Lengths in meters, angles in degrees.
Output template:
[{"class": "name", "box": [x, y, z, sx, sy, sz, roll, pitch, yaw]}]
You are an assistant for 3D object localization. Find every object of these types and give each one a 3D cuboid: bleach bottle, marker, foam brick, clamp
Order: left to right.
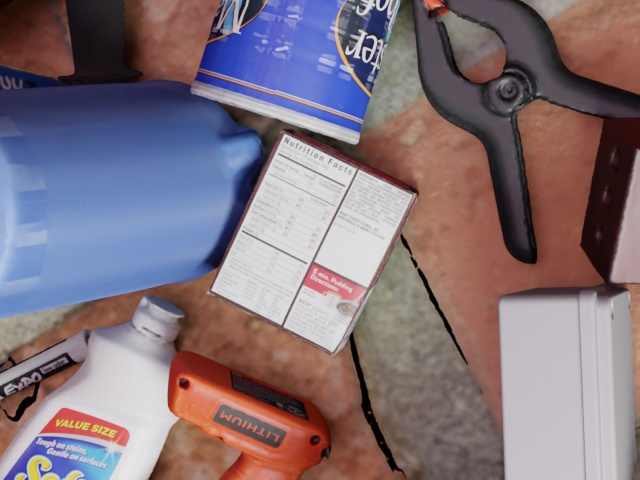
[{"class": "marker", "box": [-0.203, 0.092, 0.728, 0.121, 0.020, 0.020, -26, 82, 17]}, {"class": "bleach bottle", "box": [-0.163, 0.147, 0.692, 0.103, 0.068, 0.251, 30, 97, 15]}, {"class": "clamp", "box": [0.121, -0.086, 0.608, 0.120, 0.039, 0.171, -32, 86, 10]}, {"class": "foam brick", "box": [0.175, -0.021, 0.561, 0.051, 0.053, 0.078, 3, 113, -4]}]

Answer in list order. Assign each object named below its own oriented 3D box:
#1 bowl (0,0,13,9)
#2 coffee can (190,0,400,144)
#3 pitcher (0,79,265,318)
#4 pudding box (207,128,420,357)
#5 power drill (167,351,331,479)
[{"class": "bowl", "box": [-0.219, -0.210, 0.696, 0.162, 0.055, 0.162, -7, 81, 48]}, {"class": "coffee can", "box": [-0.006, -0.137, 0.617, 0.103, 0.102, 0.140, 19, 96, 18]}, {"class": "pitcher", "box": [-0.151, -0.021, 0.593, 0.145, 0.242, 0.149, 31, 106, 15]}, {"class": "pudding box", "box": [-0.004, 0.001, 0.642, 0.090, 0.039, 0.113, 27, 96, 6]}, {"class": "power drill", "box": [-0.090, 0.165, 0.640, 0.184, 0.057, 0.188, 23, 98, -12]}]
